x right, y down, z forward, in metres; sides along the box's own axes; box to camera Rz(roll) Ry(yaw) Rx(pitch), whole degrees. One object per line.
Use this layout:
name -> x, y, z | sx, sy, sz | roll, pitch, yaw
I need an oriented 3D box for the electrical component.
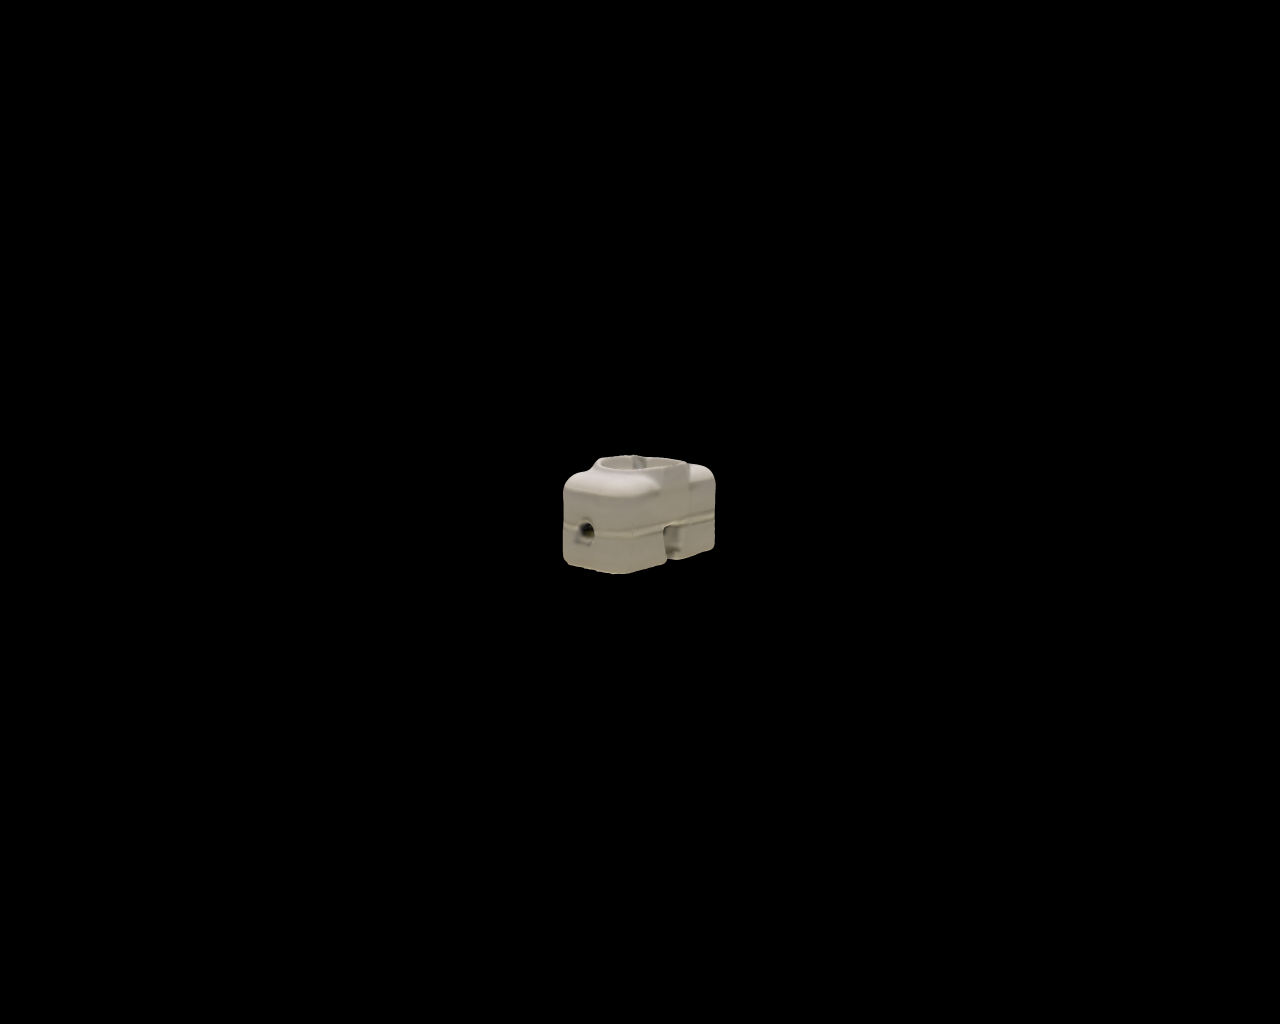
electrical component -> 0.001, -0.003, 0.650 | 0.054, 0.059, 0.095 | 10, 15, 42
